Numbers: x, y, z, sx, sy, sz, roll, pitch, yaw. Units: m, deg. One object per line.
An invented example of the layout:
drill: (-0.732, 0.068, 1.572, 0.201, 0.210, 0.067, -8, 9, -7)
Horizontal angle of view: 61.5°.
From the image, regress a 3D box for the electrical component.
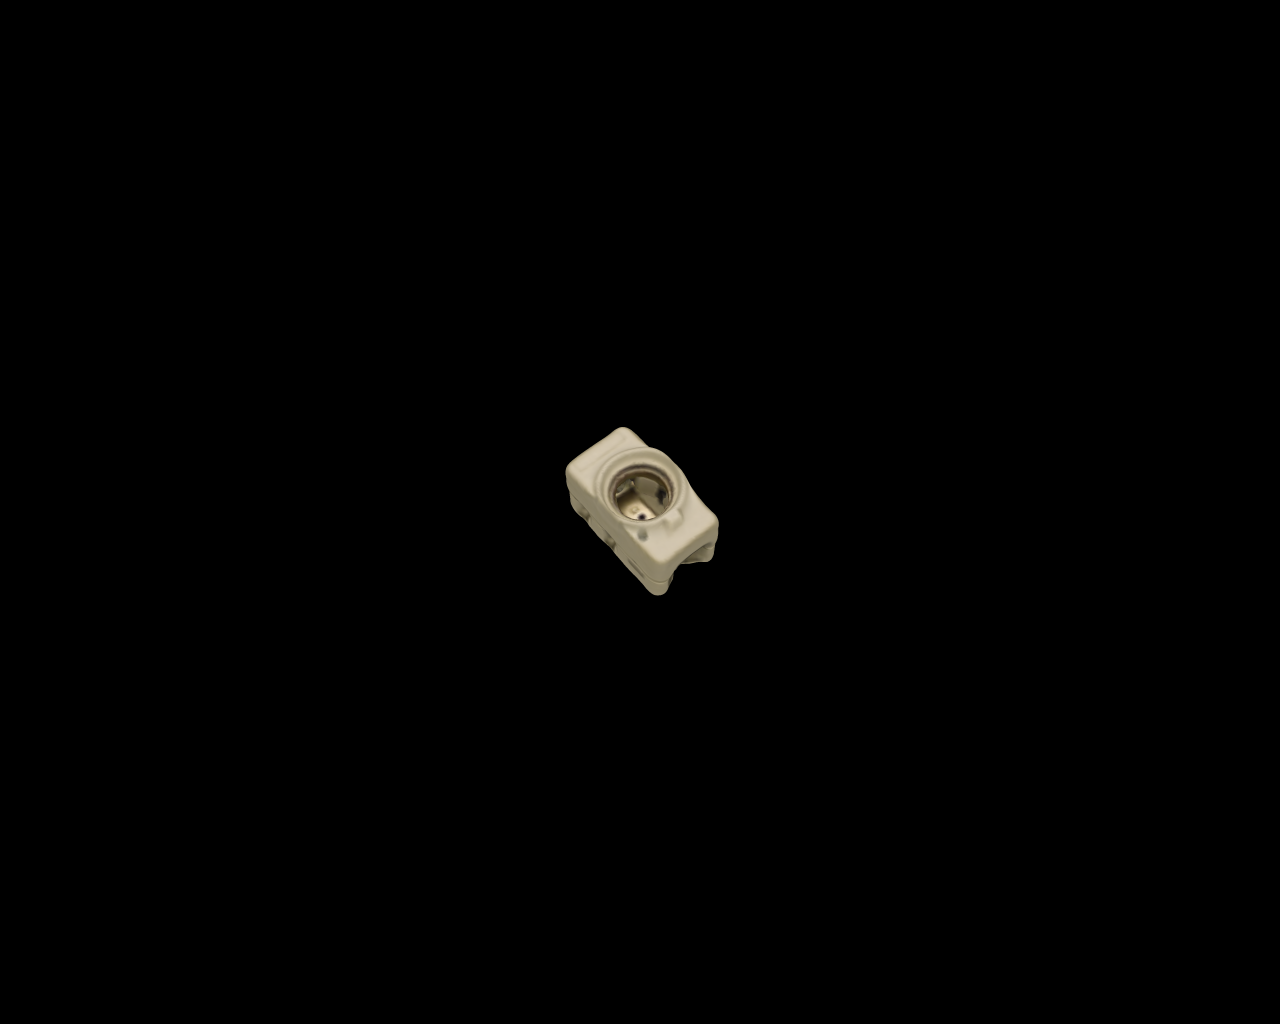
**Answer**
electrical component: (0.001, -0.003, 0.650, 0.050, 0.089, 0.055, -36, -24, -18)
